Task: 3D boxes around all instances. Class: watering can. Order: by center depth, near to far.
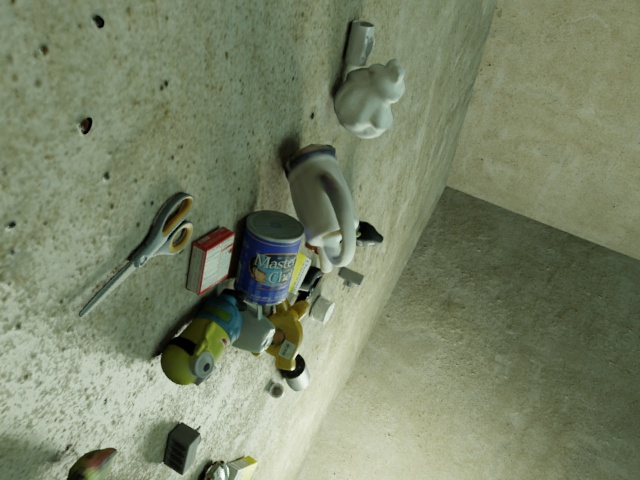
[{"bbox_3d":[0.003,-0.050,0.988,0.104,0.226,0.343,-16,-11,-11],"label":"watering can"}]

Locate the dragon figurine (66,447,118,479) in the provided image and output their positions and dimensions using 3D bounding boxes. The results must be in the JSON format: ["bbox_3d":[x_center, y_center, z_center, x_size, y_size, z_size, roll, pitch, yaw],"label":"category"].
[{"bbox_3d":[-0.370,0.453,0.643,0.122,0.411,0.242,25,-1,8],"label":"dragon figurine"}]

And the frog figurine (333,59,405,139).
[{"bbox_3d":[0.105,-0.281,1.025,0.123,0.138,0.158,-17,-4,-29],"label":"frog figurine"}]
